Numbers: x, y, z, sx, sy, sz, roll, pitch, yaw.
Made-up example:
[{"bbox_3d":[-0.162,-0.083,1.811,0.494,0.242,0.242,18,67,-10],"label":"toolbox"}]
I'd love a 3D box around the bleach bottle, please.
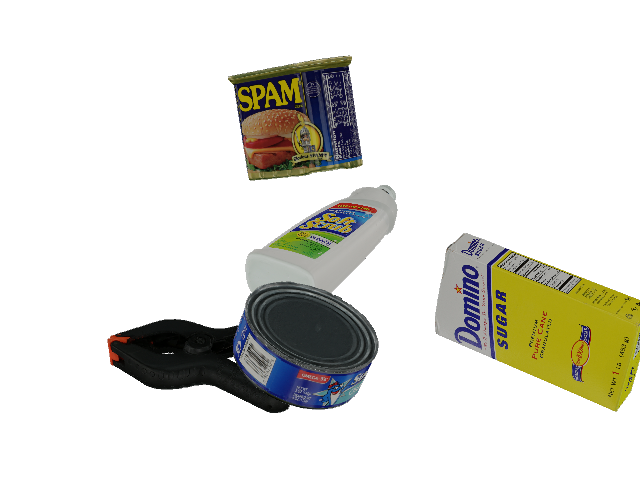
[{"bbox_3d":[0.017,-0.006,1.330,0.103,0.068,0.250,16,36,26],"label":"bleach bottle"}]

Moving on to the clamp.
[{"bbox_3d":[-0.096,0.095,0.935,0.171,0.039,0.120,10,27,10],"label":"clamp"}]

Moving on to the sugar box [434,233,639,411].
[{"bbox_3d":[0.186,0.068,0.914,0.176,0.093,0.048,20,34,25],"label":"sugar box"}]

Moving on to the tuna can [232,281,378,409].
[{"bbox_3d":[-0.010,0.064,0.656,0.086,0.034,0.086,16,29,-10],"label":"tuna can"}]

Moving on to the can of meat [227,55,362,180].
[{"bbox_3d":[-0.019,-0.093,0.827,0.102,0.084,0.057,-2,10,43],"label":"can of meat"}]
